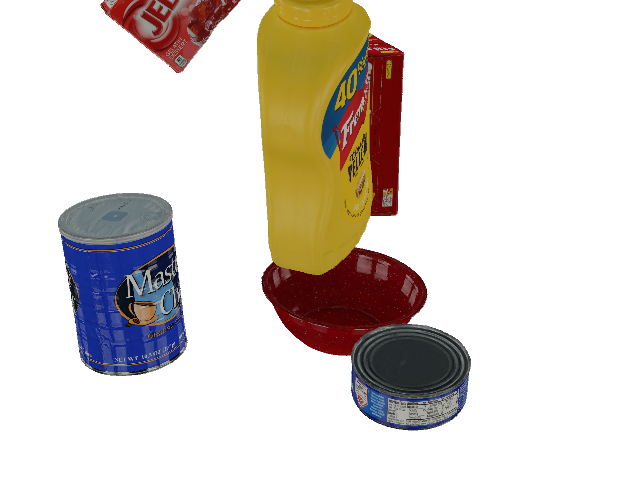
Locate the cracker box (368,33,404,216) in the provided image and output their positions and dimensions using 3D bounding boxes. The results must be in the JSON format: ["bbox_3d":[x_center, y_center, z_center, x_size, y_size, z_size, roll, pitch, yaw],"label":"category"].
[{"bbox_3d":[0.029,-0.133,1.128,0.072,0.164,0.214,-2,19,-9],"label":"cracker box"}]

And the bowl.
[{"bbox_3d":[0.022,0.066,1.049,0.162,0.055,0.162,3,28,-2],"label":"bowl"}]

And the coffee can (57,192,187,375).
[{"bbox_3d":[-0.182,0.039,0.991,0.103,0.140,0.103,-3,25,1],"label":"coffee can"}]

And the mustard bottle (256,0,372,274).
[{"bbox_3d":[-0.002,-0.077,0.597,0.058,0.192,0.096,14,47,16],"label":"mustard bottle"}]

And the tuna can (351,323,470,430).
[{"bbox_3d":[0.065,0.098,0.772,0.086,0.034,0.086,0,31,0],"label":"tuna can"}]

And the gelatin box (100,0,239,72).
[{"bbox_3d":[-0.106,-0.182,0.792,0.073,0.089,0.030,38,6,-32],"label":"gelatin box"}]
